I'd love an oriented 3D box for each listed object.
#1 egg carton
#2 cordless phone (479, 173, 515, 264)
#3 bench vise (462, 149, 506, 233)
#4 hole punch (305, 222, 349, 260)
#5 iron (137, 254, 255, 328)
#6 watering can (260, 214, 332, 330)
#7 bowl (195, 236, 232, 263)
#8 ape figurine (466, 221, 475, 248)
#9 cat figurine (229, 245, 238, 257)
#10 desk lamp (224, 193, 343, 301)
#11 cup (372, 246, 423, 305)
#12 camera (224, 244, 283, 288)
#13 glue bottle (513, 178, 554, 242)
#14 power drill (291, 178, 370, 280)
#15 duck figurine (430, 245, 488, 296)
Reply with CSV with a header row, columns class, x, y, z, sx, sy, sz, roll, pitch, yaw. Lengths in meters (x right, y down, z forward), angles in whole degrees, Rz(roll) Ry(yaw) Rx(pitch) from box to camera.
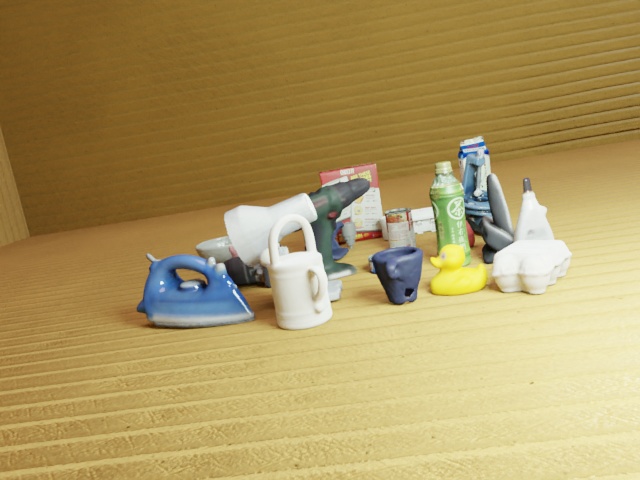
class,x,y,z,sx,sy,sz,roll,pitch,yaw
egg carton,0.372,0.044,1.011,0.107,0.069,0.151,0,14,41
cordless phone,0.379,-0.054,1.206,0.094,0.185,0.148,-8,11,10
bench vise,0.376,-0.119,1.463,0.122,0.220,0.206,-18,14,-39
hole punch,0.014,0.005,1.482,0.101,0.091,0.109,-6,11,18
iron,-0.245,0.090,1.129,0.257,0.141,0.119,-4,12,29
watering can,-0.049,0.051,1.013,0.172,0.194,0.101,-3,13,33
bowl,-0.260,0.037,1.606,0.167,0.075,0.167,-9,11,2
ape figurine,0.328,-0.026,1.359,0.078,0.092,0.076,-14,12,-23
cat figurine,-0.187,0.025,1.486,0.067,0.118,0.128,0,14,42
desk lamp,-0.072,0.021,1.138,0.203,0.214,0.118,-9,11,5
cup,0.140,0.069,1.016,0.091,0.095,0.118,-6,11,18
camera,-0.153,0.054,1.347,0.137,0.101,0.143,-10,11,0
glue bottle,0.412,-0.036,1.115,0.078,0.173,0.037,-10,11,-3
power drill,0.020,-0.020,1.291,0.230,0.208,0.075,-13,11,-18
duck figurine,0.249,0.050,1.044,0.104,0.086,0.077,-7,11,14
